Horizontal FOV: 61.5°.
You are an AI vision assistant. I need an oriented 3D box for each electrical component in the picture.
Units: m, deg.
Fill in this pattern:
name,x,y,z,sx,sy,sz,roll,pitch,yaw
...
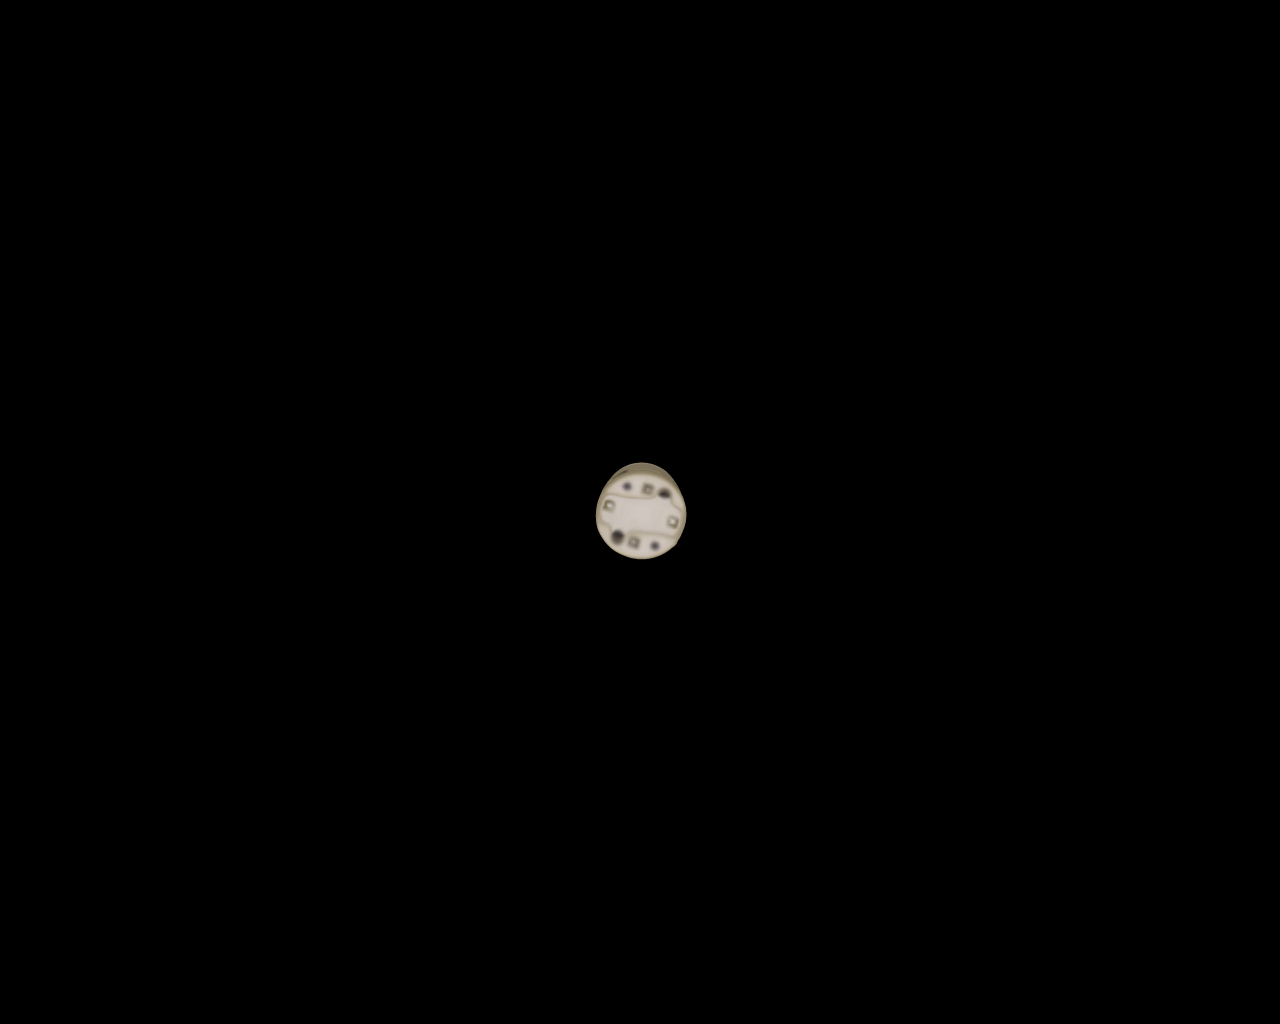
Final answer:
name,x,y,z,sx,sy,sz,roll,pitch,yaw
electrical component,0.001,-0.003,0.650,0.055,0.055,0.047,0,13,0
